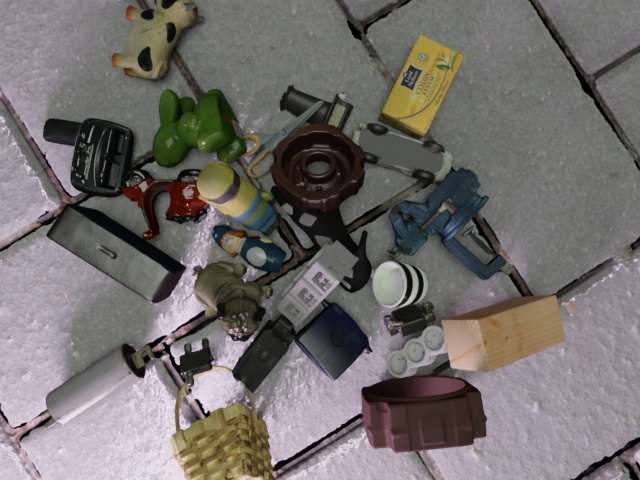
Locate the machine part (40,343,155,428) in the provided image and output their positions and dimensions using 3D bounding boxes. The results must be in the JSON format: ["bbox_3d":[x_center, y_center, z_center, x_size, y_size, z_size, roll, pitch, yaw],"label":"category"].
[{"bbox_3d":[-0.421,0.272,1.014,0.243,0.079,0.079,-34,89,-1],"label":"machine part"}]

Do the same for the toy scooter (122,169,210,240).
[{"bbox_3d":[-0.287,-0.066,1.024,0.184,0.075,0.135,0,85,2],"label":"toy scooter"}]

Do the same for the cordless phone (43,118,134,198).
[{"bbox_3d":[-0.463,-0.165,1.036,0.184,0.088,0.146,10,89,11],"label":"cordless phone"}]

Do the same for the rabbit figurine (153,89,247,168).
[{"bbox_3d":[-0.250,-0.206,1.014,0.170,0.121,0.159,-22,85,14],"label":"rabbit figurine"}]

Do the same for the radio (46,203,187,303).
[{"bbox_3d":[-0.367,0.024,0.994,0.230,0.131,0.073,33,89,0],"label":"radio"}]

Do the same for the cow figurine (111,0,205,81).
[{"bbox_3d":[-0.305,-0.401,1.031,0.127,0.085,0.195,17,86,6],"label":"cow figurine"}]

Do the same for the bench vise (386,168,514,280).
[{"bbox_3d":[0.251,-0.006,1.009,0.240,0.129,0.223,43,90,5],"label":"bench vise"}]

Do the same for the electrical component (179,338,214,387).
[{"bbox_3d":[-0.233,0.232,1.019,0.063,0.021,0.094,-16,45,-1],"label":"electrical component"}]

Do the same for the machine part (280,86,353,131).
[{"bbox_3d":[-0.010,-0.256,1.054,0.139,0.039,0.084,20,97,-2],"label":"machine part"}]

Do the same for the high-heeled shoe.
[{"bbox_3d":[-0.002,-0.003,1.047,0.249,0.086,0.145,31,129,22],"label":"high-heeled shoe"}]

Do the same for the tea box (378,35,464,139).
[{"bbox_3d":[0.194,-0.293,1.040,0.098,0.068,0.169,25,89,0],"label":"tea box"}]

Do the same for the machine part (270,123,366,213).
[{"bbox_3d":[-0.003,-0.132,1.000,0.179,0.056,0.179,-1,60,2],"label":"machine part"}]

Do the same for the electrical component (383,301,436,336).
[{"bbox_3d":[0.171,0.146,1.018,0.102,0.078,0.045,-16,113,4],"label":"electrical component"}]

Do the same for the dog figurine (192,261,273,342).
[{"bbox_3d":[-0.173,0.100,0.965,0.172,0.190,0.121,21,88,2],"label":"dog figurine"}]

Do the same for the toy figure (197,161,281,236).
[{"bbox_3d":[-0.145,-0.076,0.991,0.180,0.089,0.082,41,71,-28],"label":"toy figure"}]

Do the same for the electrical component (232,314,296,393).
[{"bbox_3d":[-0.100,0.203,1.000,0.058,0.115,0.134,38,88,-4],"label":"electrical component"}]

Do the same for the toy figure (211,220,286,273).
[{"bbox_3d":[-0.141,0.013,1.034,0.154,0.058,0.064,24,79,1],"label":"toy figure"}]

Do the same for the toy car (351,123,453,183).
[{"bbox_3d":[0.156,-0.169,1.044,0.202,0.056,0.073,18,94,1],"label":"toy car"}]

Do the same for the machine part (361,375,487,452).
[{"bbox_3d":[0.177,0.300,0.956,0.201,0.201,0.087,-6,85,-1],"label":"machine part"}]

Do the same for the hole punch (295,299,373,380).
[{"bbox_3d":[0.023,0.191,1.017,0.116,0.092,0.142,-42,86,-5],"label":"hole punch"}]
